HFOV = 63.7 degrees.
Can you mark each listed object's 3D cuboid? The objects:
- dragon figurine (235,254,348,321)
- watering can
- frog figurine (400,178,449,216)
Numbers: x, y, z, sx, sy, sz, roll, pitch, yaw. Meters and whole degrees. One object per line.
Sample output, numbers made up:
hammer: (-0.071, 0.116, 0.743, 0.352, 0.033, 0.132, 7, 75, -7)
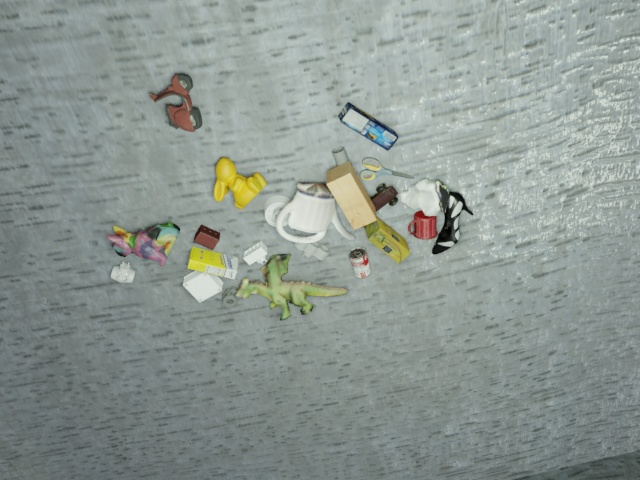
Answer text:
dragon figurine: (-0.119, 0.163, 1.964, 0.410, 0.239, 0.124, -19, 23, 3)
watering can: (0.006, -0.092, 1.819, 0.348, 0.221, 0.105, 2, 23, -33)
frog figurine: (0.375, -0.149, 1.842, 0.159, 0.135, 0.125, -7, 25, 40)
